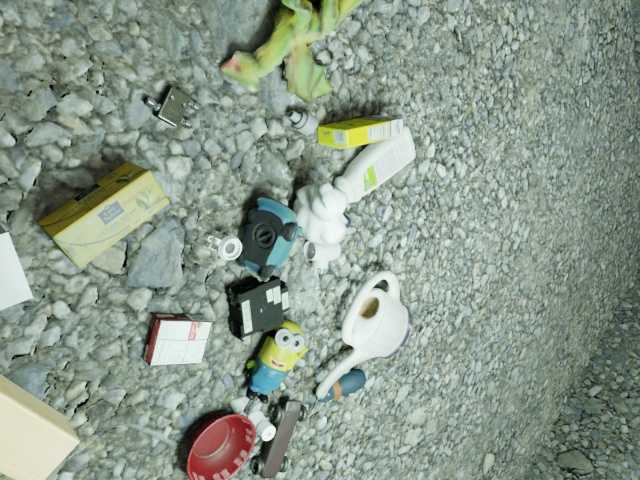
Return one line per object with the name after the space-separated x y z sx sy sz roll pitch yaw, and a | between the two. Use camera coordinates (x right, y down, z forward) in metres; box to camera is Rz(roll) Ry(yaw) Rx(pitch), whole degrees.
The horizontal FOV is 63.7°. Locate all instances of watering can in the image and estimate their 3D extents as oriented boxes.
0.120 0.245 1.296 0.221 0.105 0.350 34 79 -44 | watering can

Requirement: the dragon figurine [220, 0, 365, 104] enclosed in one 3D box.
-0.010 -0.392 1.011 0.414 0.124 0.237 -24 136 -33 | dragon figurine

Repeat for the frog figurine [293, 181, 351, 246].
0.003 -0.053 1.058 0.123 0.159 0.138 -26 88 0 | frog figurine
